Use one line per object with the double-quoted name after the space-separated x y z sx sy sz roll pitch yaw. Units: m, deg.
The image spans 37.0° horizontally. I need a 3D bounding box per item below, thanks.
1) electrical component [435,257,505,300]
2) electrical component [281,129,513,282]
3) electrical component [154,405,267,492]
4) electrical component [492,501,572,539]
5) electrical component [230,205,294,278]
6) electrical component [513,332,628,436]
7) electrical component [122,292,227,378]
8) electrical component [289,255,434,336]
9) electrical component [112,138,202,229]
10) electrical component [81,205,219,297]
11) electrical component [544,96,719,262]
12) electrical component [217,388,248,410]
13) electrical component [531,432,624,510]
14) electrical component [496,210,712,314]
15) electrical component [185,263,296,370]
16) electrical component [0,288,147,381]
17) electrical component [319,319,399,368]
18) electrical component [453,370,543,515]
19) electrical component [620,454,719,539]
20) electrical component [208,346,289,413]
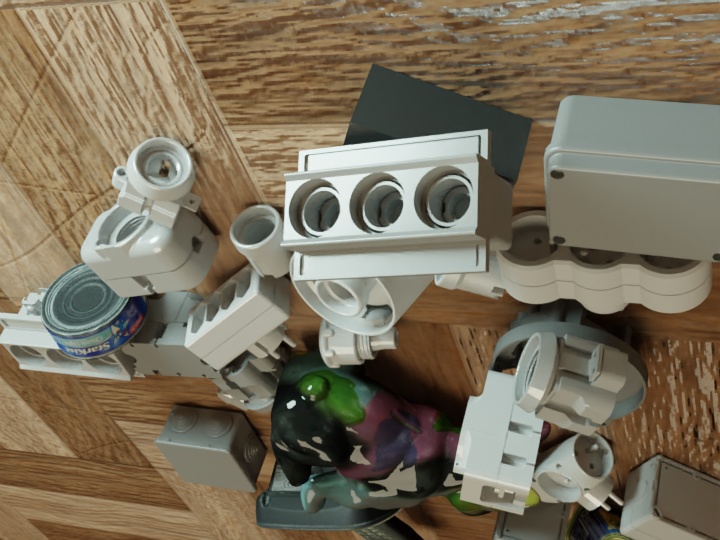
0.081 -0.002 0.762 0.046 0.040 0.040 17 146 -7 "electrical component"
0.023 -0.033 0.624 0.121 0.078 0.063 -3 170 29 "electrical component"
-0.153 0.185 1.121 0.100 0.048 0.099 4 143 21 "electrical component"
0.159 0.237 1.004 0.062 0.096 0.061 14 148 8 "electrical component"
-0.071 -0.020 0.809 0.040 0.040 0.046 3 148 22 "electrical component"
0.141 0.075 0.738 0.057 0.058 0.078 18 145 -4 "electrical component"
-0.158 0.056 0.939 0.089 0.055 0.050 0 141 25 "electrical component"
0.000 0.000 0.802 0.099 0.064 0.099 23 144 18 "electrical component"
-0.146 -0.064 0.777 0.066 0.048 0.055 24 153 -7 "electrical component"
-0.167 -0.020 0.841 0.095 0.053 0.059 -7 138 32 "electrical component"
0.168 -0.053 0.633 0.113 0.057 0.078 7 144 17 "electrical component"
-0.102 0.117 1.017 0.061 0.035 0.035 27 145 -15 "electrical component"
0.198 0.186 0.954 0.079 0.044 0.077 39 143 -5 "electrical component"
0.163 0.004 0.718 0.138 0.052 0.073 4 143 20 "electrical component"
-0.085 0.046 0.874 0.083 0.047 0.076 -36 120 23 "electrical component"
-0.258 0.058 0.982 0.121 0.063 0.078 3 143 22 "electrical component"
0.000 0.056 0.876 0.062 0.048 0.048 -2 141 16 "electrical component"
0.103 0.126 0.795 0.056 0.089 0.050 12 145 9 "electrical component"
0.283 0.215 0.944 0.096 0.061 0.061 24 145 -7 "electrical component"
-0.093 0.090 0.955 0.078 0.058 0.057 -15 131 39 "electrical component"
